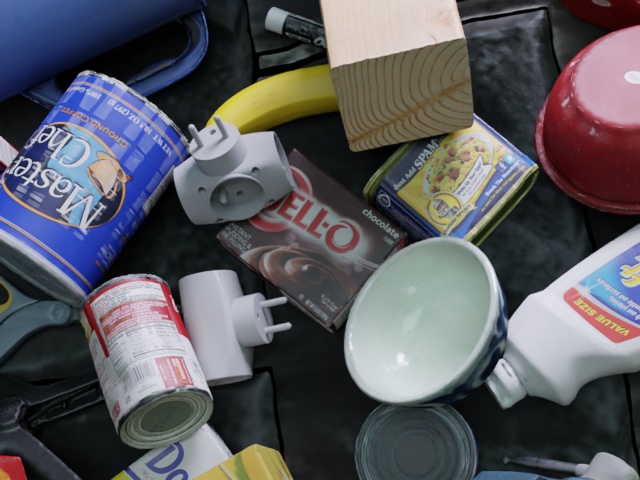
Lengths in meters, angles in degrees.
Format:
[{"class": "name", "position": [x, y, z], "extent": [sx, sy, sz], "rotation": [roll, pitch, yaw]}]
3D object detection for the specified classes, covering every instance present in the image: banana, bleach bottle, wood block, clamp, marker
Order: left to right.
[{"class": "clamp", "position": [-0.213, 0.139, 0.754], "extent": [0.171, 0.039, 0.120], "rotation": [-6, 39, 8]}, {"class": "banana", "position": [-0.005, -0.102, 0.813], "extent": [0.198, 0.037, 0.069], "rotation": [-17, 64, 0]}, {"class": "marker", "position": [0.015, -0.156, 0.838], "extent": [0.121, 0.020, 0.020], "rotation": [21, 77, 12]}, {"class": "wood block", "position": [0.046, -0.177, 0.771], "extent": [0.091, 0.090, 0.206], "rotation": [-11, 54, 5]}, {"class": "bleach bottle", "position": [0.228, 0.044, 0.733], "extent": [0.251, 0.068, 0.103], "rotation": [-33, 70, -1]}]

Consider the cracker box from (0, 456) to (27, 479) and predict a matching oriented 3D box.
[{"class": "cracker box", "position": [-0.273, 0.256, 0.697], "extent": [0.214, 0.072, 0.164], "rotation": [-27, 72, 18]}]

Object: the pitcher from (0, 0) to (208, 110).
[{"class": "pitcher", "position": [-0.213, -0.177, 0.824], "extent": [0.243, 0.145, 0.149], "rotation": [-28, 60, 2]}]

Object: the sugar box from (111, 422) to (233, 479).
[{"class": "sugar box", "position": [-0.126, 0.211, 0.736], "extent": [0.176, 0.048, 0.093], "rotation": [-37, 73, -3]}]

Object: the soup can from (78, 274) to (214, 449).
[{"class": "soup can", "position": [-0.120, 0.083, 0.733], "extent": [0.068, 0.068, 0.102], "rotation": [-27, 55, -2]}]

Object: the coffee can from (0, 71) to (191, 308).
[{"class": "coffee can", "position": [-0.174, -0.036, 0.774], "extent": [0.103, 0.103, 0.140], "rotation": [29, 72, 14]}]

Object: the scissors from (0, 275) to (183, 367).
[{"class": "scissors", "position": [-0.207, 0.073, 0.801], "extent": [0.202, 0.016, 0.096], "rotation": [13, 77, 10]}]

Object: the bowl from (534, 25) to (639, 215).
[{"class": "bowl", "position": [0.226, -0.098, 0.748], "extent": [0.162, 0.055, 0.162], "rotation": [-12, 53, 17]}]

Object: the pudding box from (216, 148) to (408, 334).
[{"class": "pudding box", "position": [-0.005, 0.001, 0.785], "extent": [0.113, 0.039, 0.090], "rotation": [38, 81, 15]}]

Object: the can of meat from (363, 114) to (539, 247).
[{"class": "can of meat", "position": [0.096, -0.041, 0.776], "extent": [0.084, 0.057, 0.102], "rotation": [42, 82, 14]}]

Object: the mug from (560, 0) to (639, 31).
[{"class": "mug", "position": [0.235, -0.203, 0.797], "extent": [0.117, 0.093, 0.081], "rotation": [29, 83, -22]}]

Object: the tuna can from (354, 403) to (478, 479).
[{"class": "tuna can", "position": [0.066, 0.149, 0.736], "extent": [0.086, 0.033, 0.086], "rotation": [-2, 74, 6]}]

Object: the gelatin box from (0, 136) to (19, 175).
[{"class": "gelatin box", "position": [-0.263, -0.047, 0.803], "extent": [0.073, 0.089, 0.030], "rotation": [-19, 75, 1]}]
